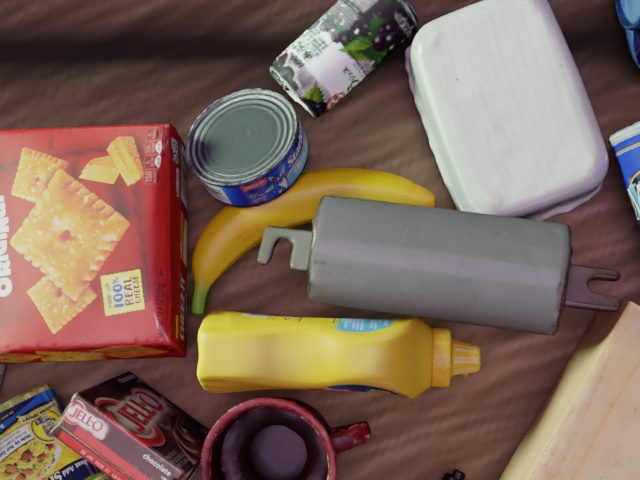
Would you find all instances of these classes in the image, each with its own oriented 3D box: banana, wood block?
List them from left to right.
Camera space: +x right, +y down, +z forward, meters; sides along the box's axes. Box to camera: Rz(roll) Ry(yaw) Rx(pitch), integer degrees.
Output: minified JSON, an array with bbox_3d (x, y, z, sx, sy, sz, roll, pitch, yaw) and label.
[{"bbox_3d":[-0.016,-0.014,0.787,0.198,0.037,0.069,-24,94,4],"label":"banana"},{"bbox_3d":[0.189,0.153,0.728,0.090,0.091,0.206,30,89,5],"label":"wood block"}]

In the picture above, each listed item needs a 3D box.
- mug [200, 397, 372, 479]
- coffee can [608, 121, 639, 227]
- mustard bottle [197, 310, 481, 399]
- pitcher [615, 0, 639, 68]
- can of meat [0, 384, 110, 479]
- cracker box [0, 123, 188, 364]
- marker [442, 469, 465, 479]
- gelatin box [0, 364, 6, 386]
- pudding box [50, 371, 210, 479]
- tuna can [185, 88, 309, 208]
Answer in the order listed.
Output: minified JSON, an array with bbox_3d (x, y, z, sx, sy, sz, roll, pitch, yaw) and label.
[{"bbox_3d":[-0.020,0.150,0.752,0.117,0.081,0.093,-22,85,4],"label":"mug"},{"bbox_3d":[0.268,-0.021,0.726,0.103,0.103,0.140,-18,85,4],"label":"coffee can"},{"bbox_3d":[0.015,0.080,0.746,0.191,0.096,0.058,1,86,5],"label":"mustard bottle"},{"bbox_3d":[0.329,-0.195,0.729,0.243,0.149,0.145,4,71,2],"label":"pitcher"},{"bbox_3d":[-0.216,0.163,0.764,0.101,0.058,0.084,-26,79,-39],"label":"can of meat"},{"bbox_3d":[-0.205,0.005,0.768,0.213,0.072,0.164,-2,75,3],"label":"cracker box"},{"bbox_3d":[0.075,0.222,0.771,0.020,0.020,0.121,26,89,6],"label":"marker"},{"bbox_3d":[-0.287,0.102,0.807,0.089,0.030,0.073,15,89,6],"label":"gelatin box"},{"bbox_3d":[-0.125,0.138,0.747,0.090,0.113,0.039,36,93,6],"label":"pudding box"},{"bbox_3d":[-0.052,-0.066,0.775,0.086,0.033,0.086,-10,56,15],"label":"tuna can"}]
